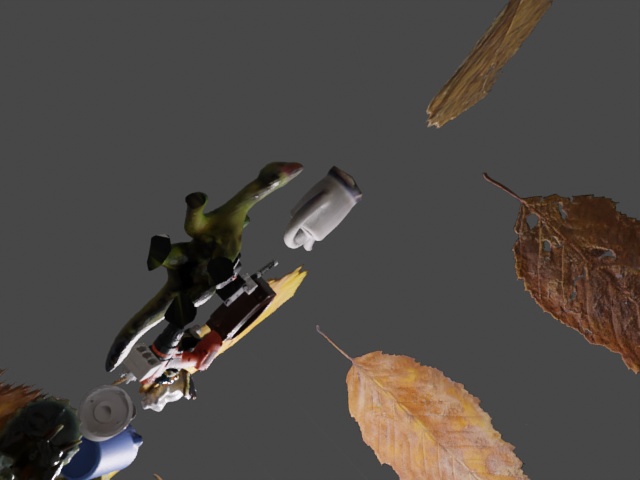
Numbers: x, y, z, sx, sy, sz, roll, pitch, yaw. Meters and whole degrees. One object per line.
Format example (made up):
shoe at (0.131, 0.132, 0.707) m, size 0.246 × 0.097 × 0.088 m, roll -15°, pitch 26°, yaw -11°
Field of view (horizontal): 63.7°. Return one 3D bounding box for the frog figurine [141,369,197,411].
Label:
frog figurine at (-0.488, 0.474, 1.639) m, size 0.159 × 0.123 × 0.137 m, roll -9°, pitch 178°, yaw -2°

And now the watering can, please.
watering can at (0.004, -0.064, 1.271) m, size 0.225 × 0.104 × 0.345 m, roll -46°, pitch 172°, yaw -1°

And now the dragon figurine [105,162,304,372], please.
dragon figurine at (-0.176, 0.023, 0.821) m, size 0.406 × 0.122 × 0.245 m, roll -46°, pitch 180°, yaw 18°
